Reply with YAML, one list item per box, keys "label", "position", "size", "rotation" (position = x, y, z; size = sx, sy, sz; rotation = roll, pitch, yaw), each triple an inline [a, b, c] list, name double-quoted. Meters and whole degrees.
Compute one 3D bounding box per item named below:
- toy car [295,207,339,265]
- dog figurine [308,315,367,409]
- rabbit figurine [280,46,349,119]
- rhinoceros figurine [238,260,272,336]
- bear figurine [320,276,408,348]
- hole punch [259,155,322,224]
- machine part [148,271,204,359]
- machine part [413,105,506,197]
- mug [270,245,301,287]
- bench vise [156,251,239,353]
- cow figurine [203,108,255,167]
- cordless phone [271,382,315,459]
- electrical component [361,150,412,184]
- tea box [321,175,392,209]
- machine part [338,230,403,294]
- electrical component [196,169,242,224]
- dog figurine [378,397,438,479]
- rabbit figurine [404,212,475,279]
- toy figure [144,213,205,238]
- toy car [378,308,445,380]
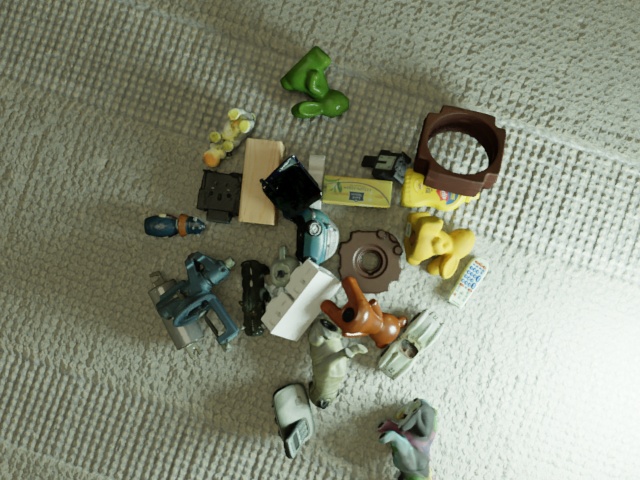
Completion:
- label: "toy car"
  position: [-0.003, -0.004, 1.347]
  size: [0.103, 0.109, 0.161]
  rotation: [-2, 102, -18]
- label: "dog figurine"
  position: [0.001, 0.306, 1.351]
  size: [0.172, 0.121, 0.190]
  rotation: [47, 112, 35]
- label: "rabbit figurine"
  position: [-0.005, -0.372, 1.346]
  size: [0.159, 0.121, 0.170]
  rotation: [-45, 102, -6]
- label: "rhinoceros figurine"
  position: [-0.163, 0.145, 1.346]
  size: [0.073, 0.112, 0.190]
  rotation: [-2, 84, 0]
- label: "bear figurine"
  position: [0.117, 0.187, 1.326]
  size: [0.120, 0.195, 0.132]
  rotation: [-50, 50, 15]
- label: "hole punch"
  position: [-0.068, -0.129, 1.295]
  size: [0.116, 0.092, 0.142]
  rotation: [-34, 117, 13]
- label: "machine part"
  position: [-0.367, 0.189, 1.372]
  size: [0.079, 0.079, 0.243]
  rotation: [-28, 87, 2]
- label: "machine part"
  position: [0.339, -0.215, 1.312]
  size: [0.202, 0.087, 0.201]
  rotation: [13, 68, 7]
- label: "mug"
  position: [-0.088, 0.068, 1.345]
  size: [0.081, 0.107, 0.109]
  rotation: [2, 91, 1]
- label: "bench vise"
  position: [-0.266, 0.155, 1.297]
  size: [0.224, 0.128, 0.241]
  rotation: [-33, 73, -14]
- label: "cow figurine"
  position: [-0.233, -0.260, 1.373]
  size: [0.068, 0.098, 0.167]
  rotation: [43, 110, -3]
- label: "cordless phone"
  position: [-0.076, 0.437, 1.301]
  size: [0.089, 0.184, 0.146]
  rotation: [-14, 89, 7]
- label: "electrical component"
  position: [0.164, -0.186, 1.359]
  size: [0.119, 0.047, 0.075]
  rotation: [9, 74, 44]
- label: "tea box"
  position: [0.091, -0.119, 1.345]
  size: [0.170, 0.098, 0.068]
  rotation: [7, 90, 1]
- label: "machine part"
  position: [0.126, 0.054, 1.362]
  size: [0.179, 0.056, 0.179]
  rotation: [0, 90, 4]
- label: "electrical component"
  position: [-0.252, -0.110, 1.381]
  size: [0.115, 0.058, 0.134]
  rotation: [6, 89, 5]
- label: "dog figurine"
  position: [0.248, 0.527, 1.326]
  size: [0.191, 0.108, 0.219]
  rotation: [-36, 92, -1]
- label: "rabbit figurine"
  position: [0.304, 0.012, 1.329]
  size: [0.173, 0.122, 0.162]
  rotation: [2, 92, -16]
- label: "toy figure"
  position: [-0.372, -0.039, 1.385]
  size: [0.155, 0.064, 0.058]
  rotation: [-1, 51, -2]
- label: "toy car"
  position: [0.229, 0.262, 1.352]
  size: [0.073, 0.056, 0.201]
  rotation: [42, 92, 2]
